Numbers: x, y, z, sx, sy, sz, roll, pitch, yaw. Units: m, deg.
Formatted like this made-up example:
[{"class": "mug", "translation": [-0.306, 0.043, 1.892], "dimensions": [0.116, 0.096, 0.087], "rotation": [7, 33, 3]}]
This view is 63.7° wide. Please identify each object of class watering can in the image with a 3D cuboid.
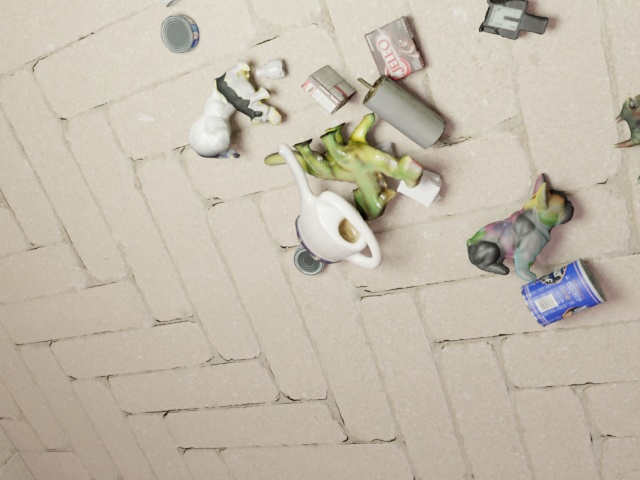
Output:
[{"class": "watering can", "translation": [0.004, -0.060, 1.191], "dimensions": [0.105, 0.347, 0.221], "rotation": [-43, 2, -27]}]

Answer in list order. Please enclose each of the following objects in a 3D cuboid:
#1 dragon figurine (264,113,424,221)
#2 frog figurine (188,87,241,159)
[{"class": "dragon figurine", "translation": [0.058, -0.141, 1.165], "dimensions": [0.407, 0.240, 0.124], "rotation": [-12, 22, 46]}, {"class": "frog figurine", "translation": [-0.251, -0.276, 1.208], "dimensions": [0.123, 0.156, 0.140], "rotation": [-8, 28, -12]}]
